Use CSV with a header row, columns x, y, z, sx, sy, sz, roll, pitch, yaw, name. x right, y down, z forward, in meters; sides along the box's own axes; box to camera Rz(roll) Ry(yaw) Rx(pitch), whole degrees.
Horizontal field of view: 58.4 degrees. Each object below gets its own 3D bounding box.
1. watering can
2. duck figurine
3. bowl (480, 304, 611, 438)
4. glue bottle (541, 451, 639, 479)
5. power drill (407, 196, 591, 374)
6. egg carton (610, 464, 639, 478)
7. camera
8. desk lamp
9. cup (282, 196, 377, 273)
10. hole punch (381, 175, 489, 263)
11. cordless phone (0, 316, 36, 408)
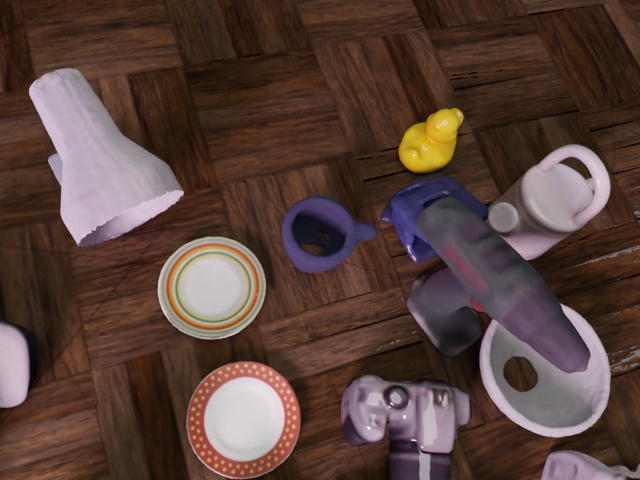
x,y,z,sx,sy,sz,roll,pitch,yaw,name
0.295,-0.046,0.742,0.101,0.194,0.173,44,68,8,watering can
0.163,-0.149,0.816,0.105,0.086,0.077,-40,80,-22,duck figurine
0.268,0.161,0.719,0.167,0.074,0.167,4,68,-9,bowl
0.301,0.271,0.628,0.037,0.173,0.078,26,66,1,glue bottle
0.184,0.068,0.668,0.076,0.208,0.229,-31,77,-20,power drill
0.385,0.342,0.672,0.107,0.069,0.150,-5,70,-12,egg carton
0.100,0.229,0.647,0.143,0.100,0.137,8,67,-7,camera
-0.246,-0.076,0.642,0.118,0.213,0.203,-30,77,-20,desk lamp
0.007,0.003,0.722,0.118,0.095,0.091,-3,69,-11,cup
0.152,-0.037,0.767,0.109,0.091,0.101,-24,75,-18,hole punch
-0.372,0.107,0.561,0.147,0.185,0.094,5,68,-8,cordless phone
